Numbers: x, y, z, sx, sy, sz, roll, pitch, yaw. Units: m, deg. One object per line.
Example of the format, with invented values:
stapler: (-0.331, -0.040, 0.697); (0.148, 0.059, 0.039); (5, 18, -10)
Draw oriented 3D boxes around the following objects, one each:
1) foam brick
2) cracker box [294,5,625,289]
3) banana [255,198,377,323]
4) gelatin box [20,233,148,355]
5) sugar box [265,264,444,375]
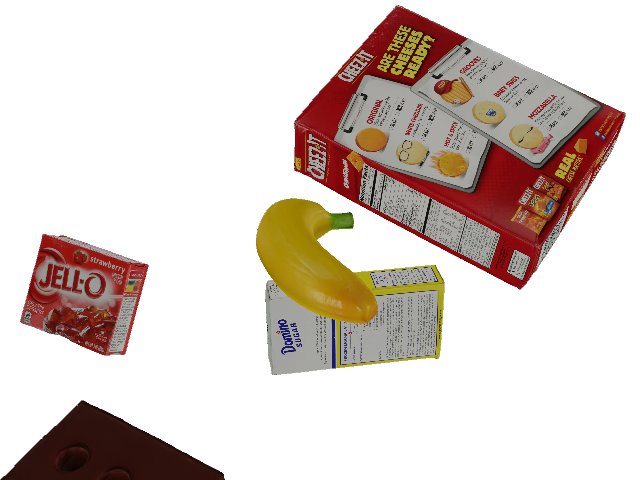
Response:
foam brick: (-0.081, 0.113, 0.436); (0.078, 0.051, 0.052); (21, 45, 25)
cracker box: (0.110, -0.078, 0.858); (0.214, 0.164, 0.072); (28, -32, 16)
banana: (-0.006, 0.005, 0.676); (0.069, 0.037, 0.198); (-2, 19, -2)
gelatin box: (-0.183, 0.041, 0.822); (0.089, 0.073, 0.030); (17, 4, 25)
sugar box: (0.034, 0.079, 1.076); (0.176, 0.093, 0.048); (-3, 27, -6)
